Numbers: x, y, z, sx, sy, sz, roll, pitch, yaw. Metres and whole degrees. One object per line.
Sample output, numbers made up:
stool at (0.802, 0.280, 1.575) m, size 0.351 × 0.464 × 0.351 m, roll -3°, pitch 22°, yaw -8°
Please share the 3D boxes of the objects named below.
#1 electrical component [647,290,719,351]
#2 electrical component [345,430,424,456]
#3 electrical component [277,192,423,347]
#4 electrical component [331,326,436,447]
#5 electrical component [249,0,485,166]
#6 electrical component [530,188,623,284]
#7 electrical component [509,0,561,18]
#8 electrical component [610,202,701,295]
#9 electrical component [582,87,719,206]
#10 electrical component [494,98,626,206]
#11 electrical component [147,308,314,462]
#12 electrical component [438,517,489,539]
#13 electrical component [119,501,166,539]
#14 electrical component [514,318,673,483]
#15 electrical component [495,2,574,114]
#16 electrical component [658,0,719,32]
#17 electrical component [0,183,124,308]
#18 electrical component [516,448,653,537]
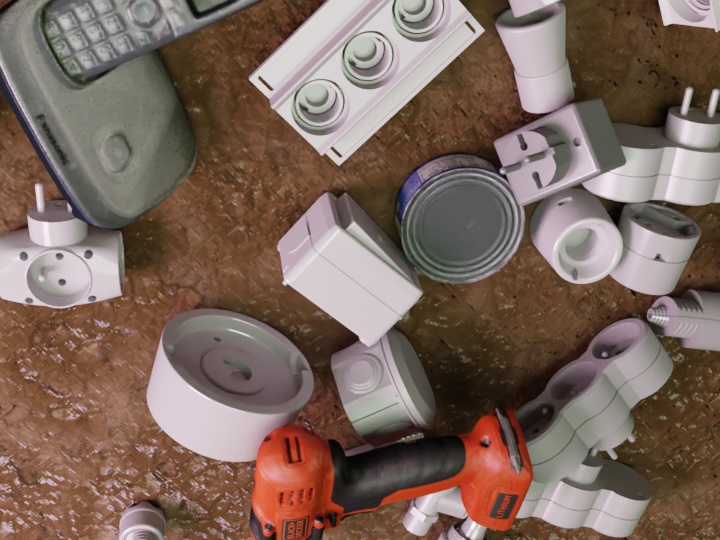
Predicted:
electrical component at (0.251, 0.037, 0.794) m, size 0.081 × 0.043 × 0.043 m, roll 6°, pitch 116°, yaw -11°
electrical component at (0.024, 0.149, 0.817) m, size 0.081 × 0.043 × 0.043 m, roll -17°, pitch 118°, yaw 0°
electrical component at (0.000, 0.000, 0.727) m, size 0.096 × 0.061 × 0.061 m, roll 38°, pitch 106°, yaw -23°
electrical component at (0.018, 0.083, 0.763) m, size 0.051 × 0.080 × 0.080 m, roll -25°, pitch 118°, yaw 10°
electrical component at (0.002, -0.136, 0.658) m, size 0.121 × 0.063 × 0.079 m, roll -42°, pitch 115°, yaw 13°
electrical component at (0.151, -0.022, 0.746) m, size 0.055 × 0.047 × 0.055 m, roll -3°, pitch 117°, yaw -7°
electrical component at (0.115, -0.202, 0.648) m, size 0.079 × 0.044 × 0.077 m, roll -27°, pitch 101°, yaw -21°
electrical component at (0.204, -0.015, 0.755) m, size 0.055 × 0.055 × 0.047 m, roll 7°, pitch 119°, yaw -12°
electrical component at (0.222, -0.087, 0.721) m, size 0.138 × 0.052 × 0.073 m, roll 2°, pitch 117°, yaw -9°
electrical component at (0.117, -0.072, 0.683) m, size 0.066 × 0.077 × 0.047 m, roll -23°, pitch 88°, yaw 42°
electrical component at (-0.093, 0.083, 0.733) m, size 0.108 × 0.108 × 0.060 m, roll 18°, pitch 119°, yaw -16°
electrical component at (0.084, 0.221, 0.863) m, size 0.048 × 0.048 × 0.062 m, roll 21°, pitch 105°, yaw -18°
electrical component at (-0.164, 0.204, 0.806) m, size 0.035 × 0.061 × 0.035 m, roll -3°, pitch 117°, yaw -6°
electrical component at (0.177, 0.107, 0.793) m, size 0.138 × 0.052 × 0.073 m, roll -41°, pitch 109°, yaw -9°
electrical component at (0.115, -0.134, 0.689) m, size 0.044 × 0.044 × 0.065 m, roll -19°, pitch 122°, yaw 1°
electrical component at (0.223, -0.181, 0.665) m, size 0.064 × 0.081 × 0.042 m, roll -31°, pitch 119°, yaw -18°
electrical component at (-0.195, -0.020, 0.698) m, size 0.077 × 0.044 × 0.079 m, roll -2°, pitch 117°, yaw -7°
electrical component at (0.165, 0.156, 0.836) m, size 0.138 × 0.052 × 0.073 m, roll 14°, pitch 113°, yaw -15°
